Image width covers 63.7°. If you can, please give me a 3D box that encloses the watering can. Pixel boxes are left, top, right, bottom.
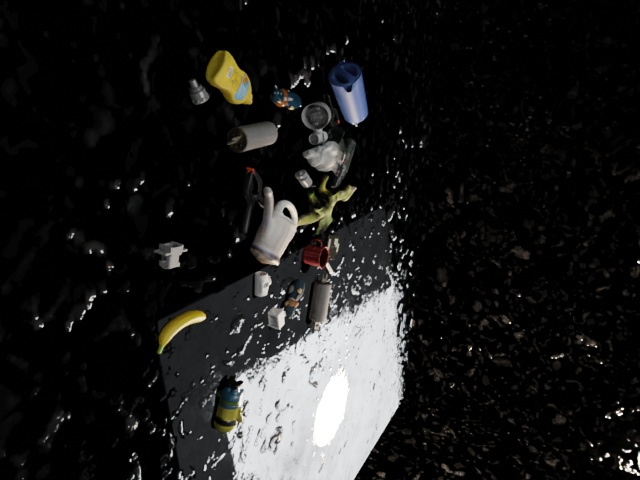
[{"bbox_3d":[-0.160,-0.037,1.694,0.104,0.226,0.343,21,-9,19],"label":"watering can"}]

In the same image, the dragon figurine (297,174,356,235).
[{"bbox_3d":[0.006,-0.104,2.075,0.123,0.416,0.237,30,-26,28],"label":"dragon figurine"}]

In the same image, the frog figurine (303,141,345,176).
[{"bbox_3d":[0.004,-0.323,1.977,0.159,0.125,0.135,9,-30,-19],"label":"frog figurine"}]
